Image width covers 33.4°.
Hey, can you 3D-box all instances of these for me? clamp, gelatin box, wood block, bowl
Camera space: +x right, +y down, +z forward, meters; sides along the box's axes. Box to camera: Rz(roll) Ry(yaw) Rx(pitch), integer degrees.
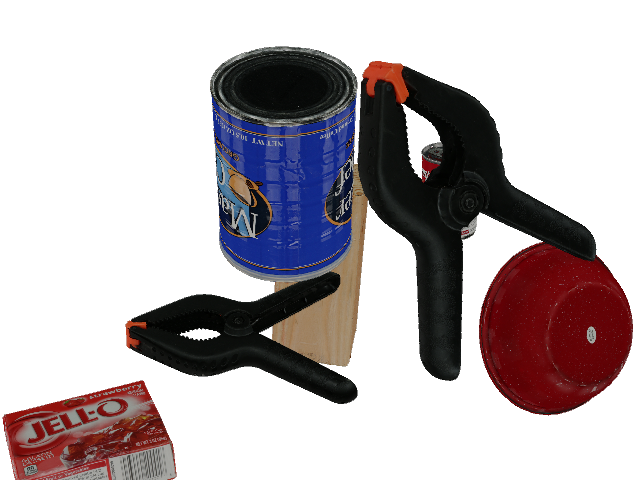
[{"bbox_3d":[-0.068,0.091,0.962,0.209,0.036,0.164,-4,37,-11],"label":"clamp"},{"bbox_3d":[-0.137,0.120,0.629,0.089,0.030,0.073,-12,26,-18],"label":"gelatin box"},{"bbox_3d":[0.065,-0.011,0.557,0.171,0.120,0.039,48,-17,-22],"label":"clamp"},{"bbox_3d":[0.000,0.024,1.174,0.090,0.206,0.090,7,25,5],"label":"wood block"},{"bbox_3d":[0.225,0.081,0.958,0.161,0.162,0.055,0,2,-24],"label":"bowl"}]

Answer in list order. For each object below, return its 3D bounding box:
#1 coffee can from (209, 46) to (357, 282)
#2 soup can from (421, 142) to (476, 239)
[{"bbox_3d":[-0.026,-0.055,0.778,0.103,0.140,0.103,0,39,0],"label":"coffee can"},{"bbox_3d":[0.154,-0.059,1.272,0.068,0.102,0.068,-1,27,1],"label":"soup can"}]
